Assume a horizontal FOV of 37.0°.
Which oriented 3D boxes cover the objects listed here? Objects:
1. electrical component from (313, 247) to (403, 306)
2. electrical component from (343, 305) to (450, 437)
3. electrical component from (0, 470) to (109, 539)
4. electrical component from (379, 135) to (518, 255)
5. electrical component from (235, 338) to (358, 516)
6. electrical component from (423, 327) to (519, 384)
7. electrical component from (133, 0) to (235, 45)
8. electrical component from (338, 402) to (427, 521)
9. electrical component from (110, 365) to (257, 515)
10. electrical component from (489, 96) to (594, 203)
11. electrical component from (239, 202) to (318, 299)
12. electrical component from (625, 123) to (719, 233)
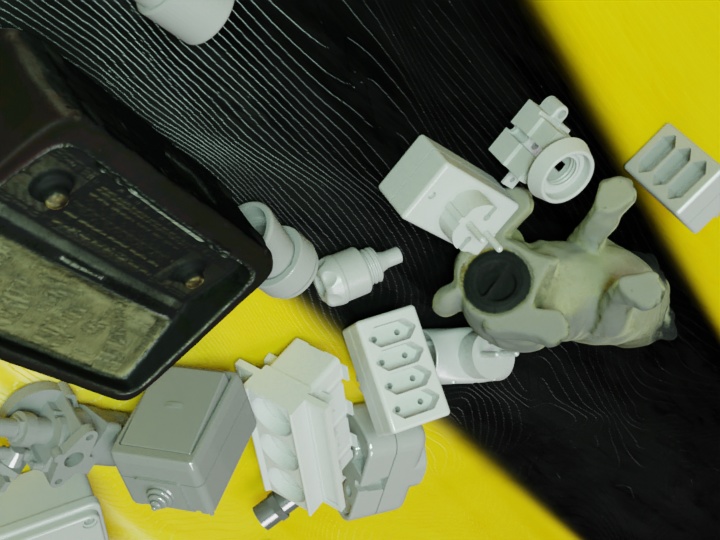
[{"bbox_3d":[0.000,0.000,0.734,0.061,0.035,0.035,-22,137,-17],"label":"electrical component"},{"bbox_3d":[0.020,0.077,0.795,0.047,0.083,0.076,-16,173,-20],"label":"electrical component"},{"bbox_3d":[-0.232,0.196,0.746,0.109,0.056,0.108,-17,135,-19],"label":"electrical component"},{"bbox_3d":[0.069,-0.038,0.712,0.083,0.075,0.047,24,113,-44],"label":"electrical component"},{"bbox_3d":[-0.041,0.113,0.783,0.063,0.079,0.121,-47,147,-34],"label":"electrical component"},{"bbox_3d":[0.088,0.065,0.823,0.077,0.079,0.043,0,85,-33],"label":"electrical component"},{"bbox_3d":[-0.098,-0.144,0.534,0.040,0.040,0.078,-48,136,13],"label":"electrical component"},{"bbox_3d":[0.014,0.151,0.866,0.059,0.053,0.095,-7,131,-28],"label":"electrical component"},{"bbox_3d":[-0.117,0.112,0.703,0.062,0.096,0.061,4,133,19],"label":"electrical component"},{"bbox_3d":[0.126,-0.077,0.728,0.048,0.055,0.066,22,113,-43],"label":"electrical component"},{"bbox_3d":[-0.058,-0.011,0.678,0.045,0.045,0.055,-42,138,7],"label":"electrical component"},{"bbox_3d":[0.252,-0.062,0.816,0.047,0.065,0.077,-46,137,12],"label":"electrical component"}]
